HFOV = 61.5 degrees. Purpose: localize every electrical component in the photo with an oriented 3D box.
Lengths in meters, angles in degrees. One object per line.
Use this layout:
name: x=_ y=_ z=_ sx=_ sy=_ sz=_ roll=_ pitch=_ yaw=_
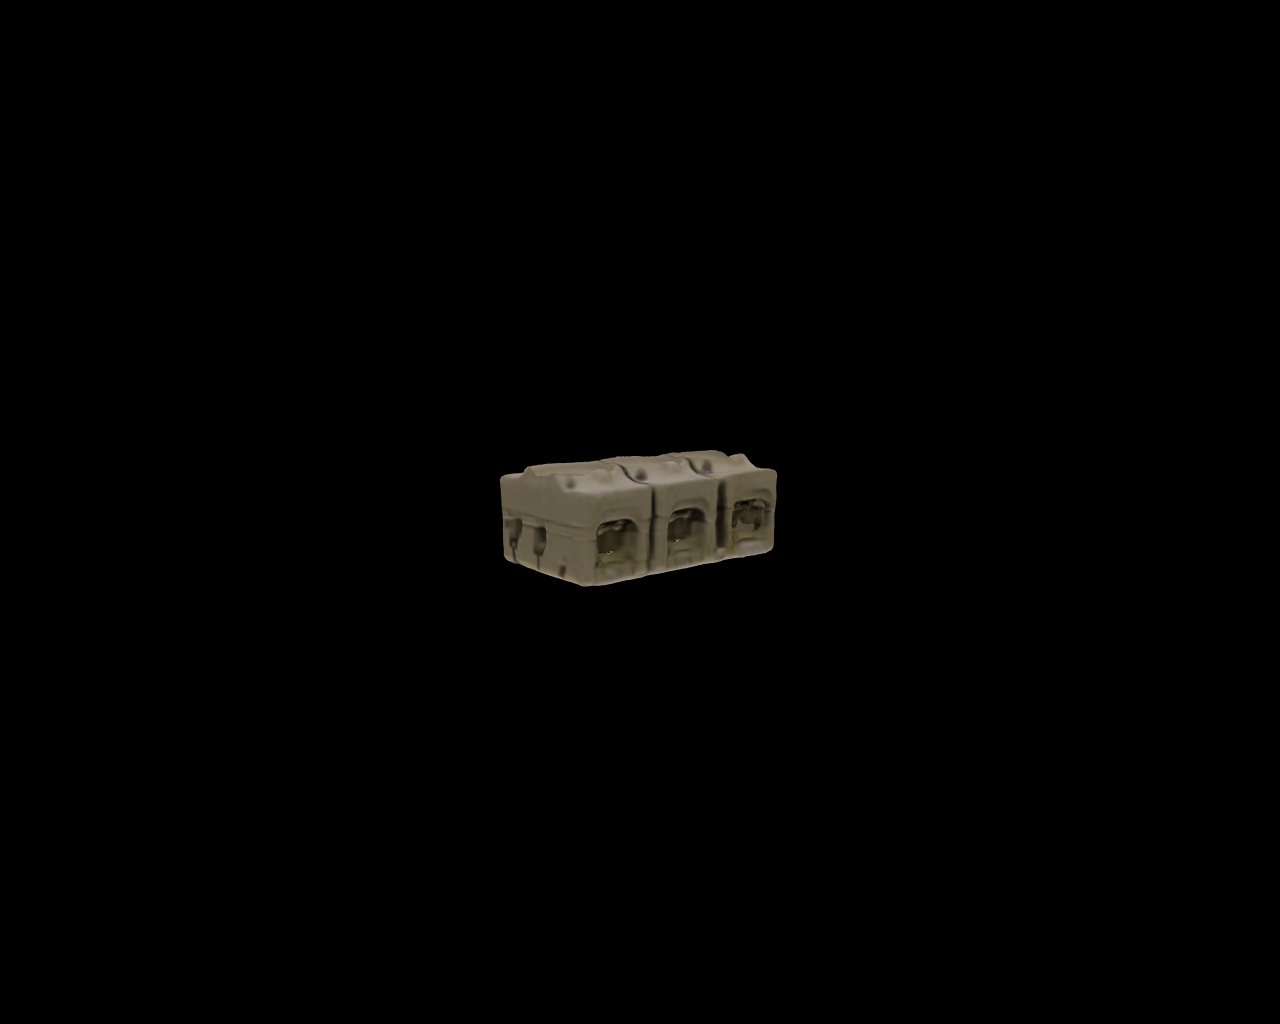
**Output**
electrical component: x=0.001 y=-0.003 z=0.650 sx=0.150 sy=0.061 sz=0.089 roll=-8 pitch=13 yaw=-39
